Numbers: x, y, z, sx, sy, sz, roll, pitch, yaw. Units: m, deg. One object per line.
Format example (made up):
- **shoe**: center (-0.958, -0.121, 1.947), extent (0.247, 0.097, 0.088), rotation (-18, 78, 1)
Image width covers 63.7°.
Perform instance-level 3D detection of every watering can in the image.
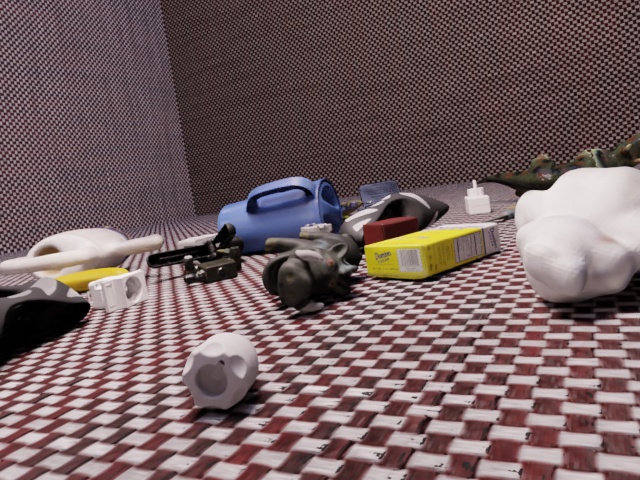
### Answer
- **watering can**: center (-0.446, 0.026, 1.030), extent (0.347, 0.103, 0.225), rotation (-9, 5, 5)

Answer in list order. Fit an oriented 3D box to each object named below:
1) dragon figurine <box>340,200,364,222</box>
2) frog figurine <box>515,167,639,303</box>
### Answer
- **dragon figurine**: center (0.004, -0.065, 1.292), extent (0.409, 0.122, 0.243), rotation (-1, 1, 41)
- **frog figurine**: center (0.227, -0.009, 0.452), extent (0.159, 0.121, 0.139), rotation (1, 19, -33)
